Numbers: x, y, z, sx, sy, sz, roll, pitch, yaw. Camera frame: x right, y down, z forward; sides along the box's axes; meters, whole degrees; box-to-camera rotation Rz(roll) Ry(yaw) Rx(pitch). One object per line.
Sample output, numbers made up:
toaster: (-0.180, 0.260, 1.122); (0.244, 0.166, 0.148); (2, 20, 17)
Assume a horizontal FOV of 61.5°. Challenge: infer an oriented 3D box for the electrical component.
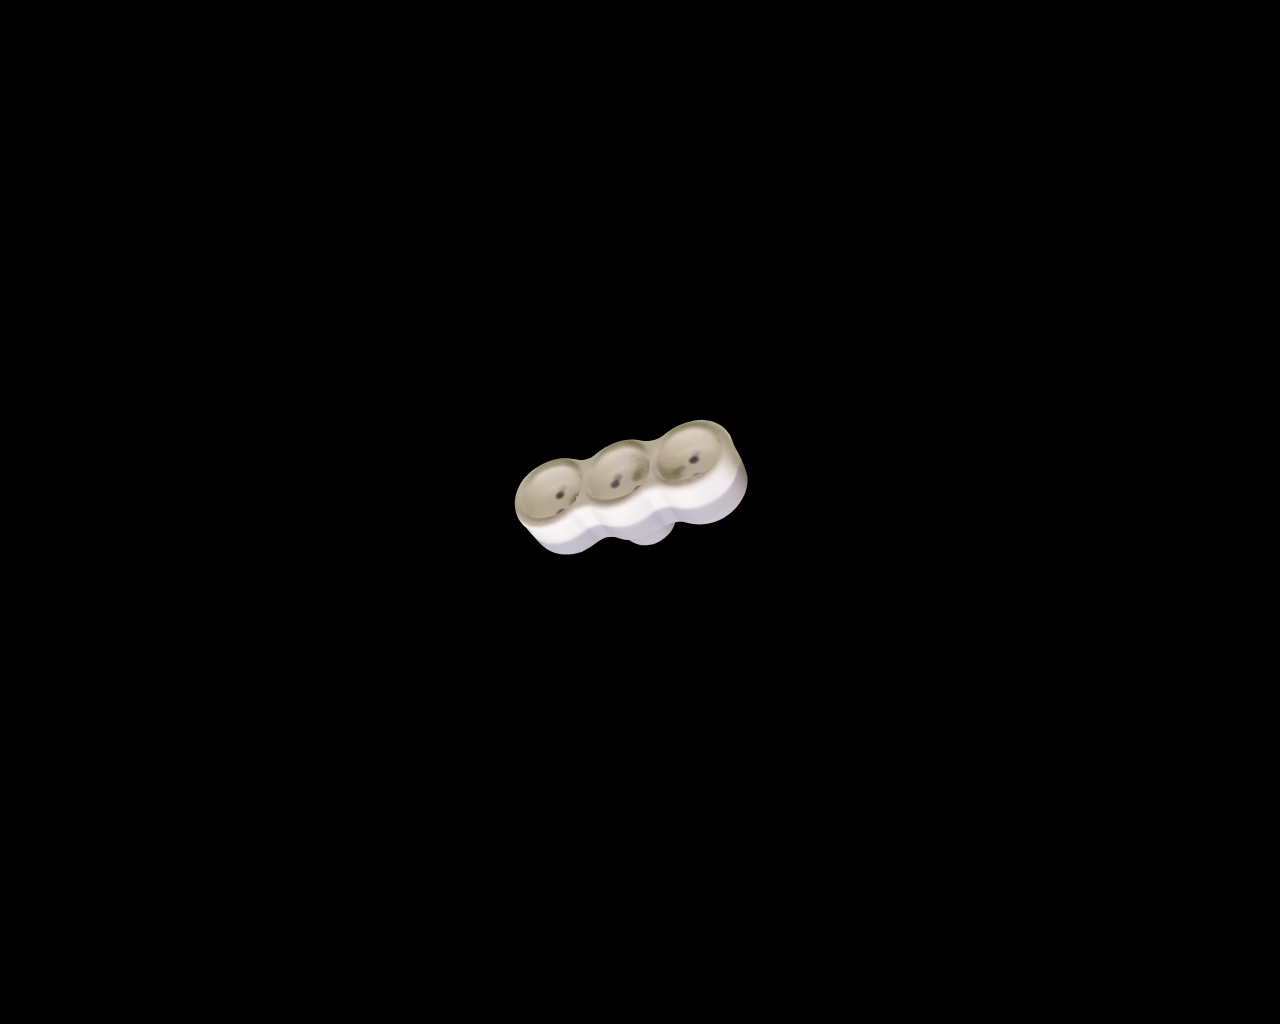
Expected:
electrical component: (0.001, -0.003, 0.650); (0.138, 0.052, 0.073); (-14, -40, 17)
